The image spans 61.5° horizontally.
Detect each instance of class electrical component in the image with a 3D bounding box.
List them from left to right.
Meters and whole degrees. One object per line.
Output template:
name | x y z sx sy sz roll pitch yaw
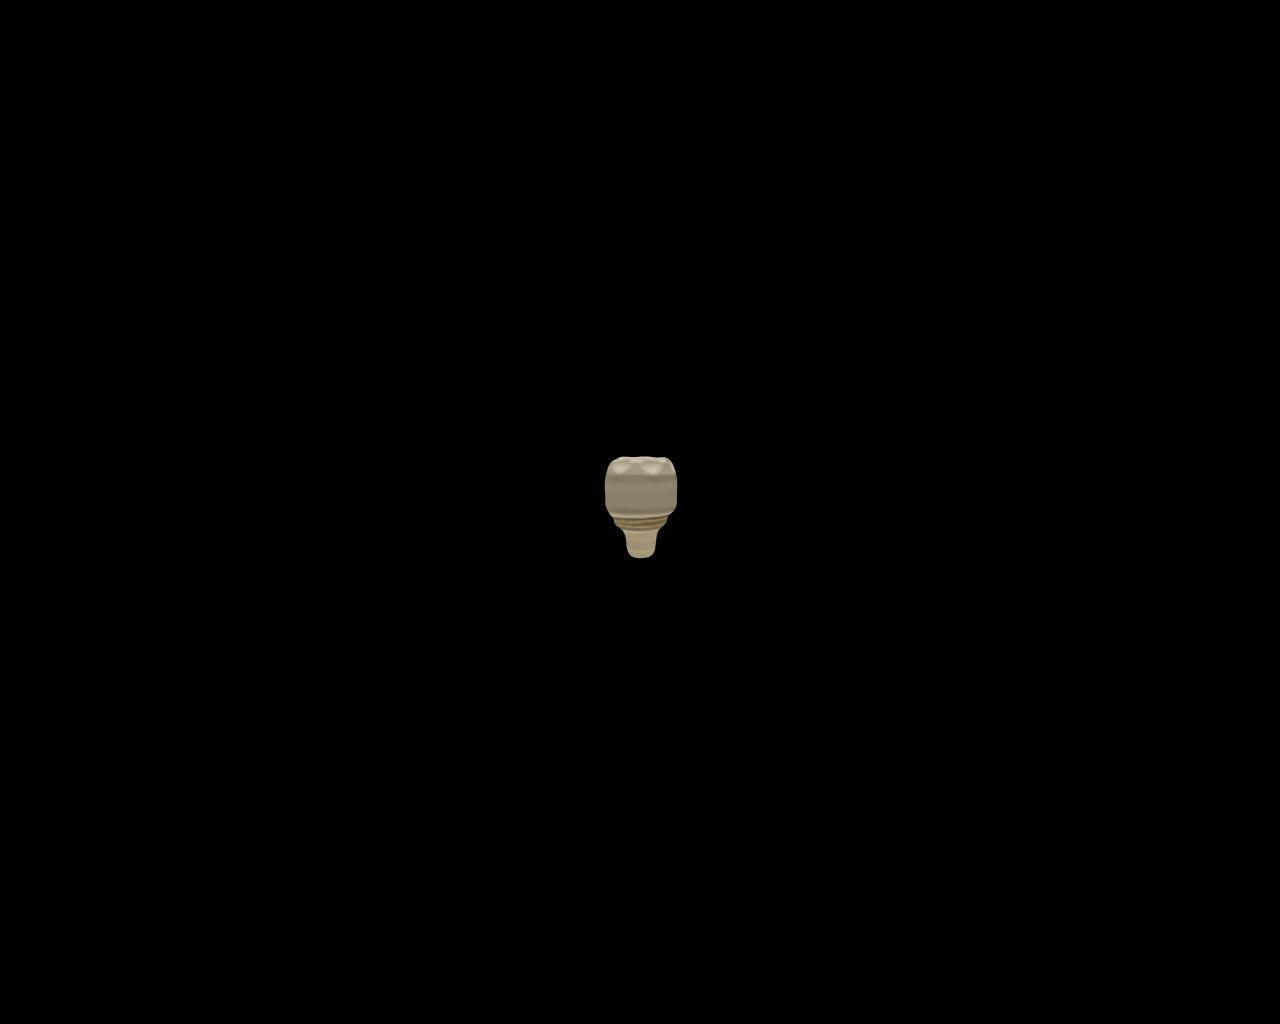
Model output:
electrical component | 0.001 -0.003 0.650 0.043 0.062 0.043 0 7 0
